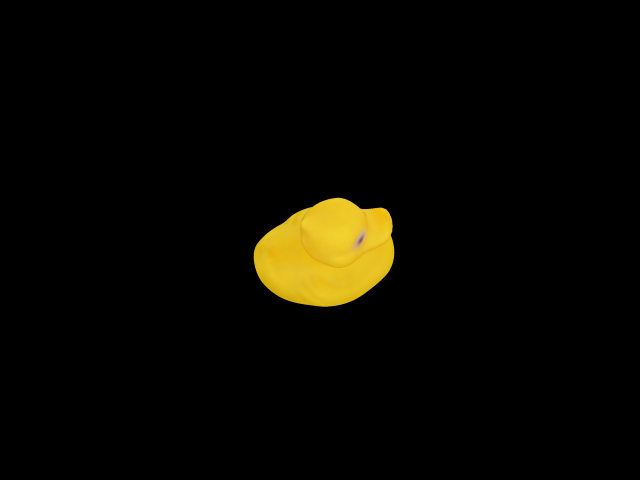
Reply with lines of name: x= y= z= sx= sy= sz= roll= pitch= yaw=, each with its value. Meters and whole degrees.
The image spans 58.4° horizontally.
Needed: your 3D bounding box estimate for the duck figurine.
duck figurine: x=0.004 y=0.001 z=0.400 sx=0.104 sy=0.086 sz=0.077 roll=-10 pitch=70 yaw=-3
